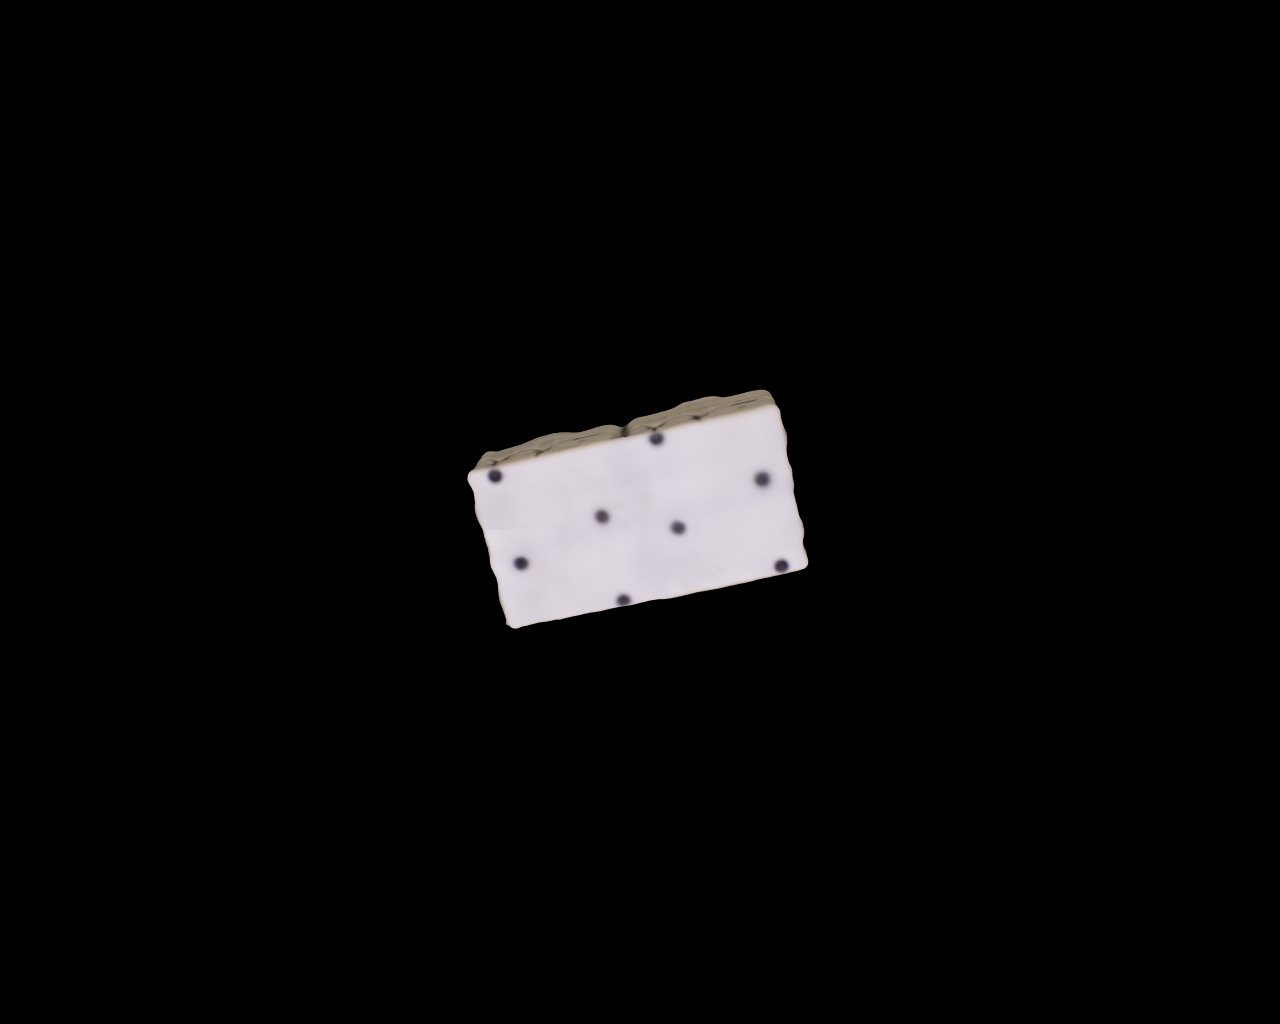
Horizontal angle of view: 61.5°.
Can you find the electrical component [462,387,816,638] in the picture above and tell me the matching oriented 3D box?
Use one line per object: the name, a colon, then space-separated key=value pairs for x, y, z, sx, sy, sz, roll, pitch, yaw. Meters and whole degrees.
electrical component: x=0.001 y=-0.003 z=0.650 sx=0.186 sy=0.105 sz=0.060 roll=-13 pitch=16 yaw=4
